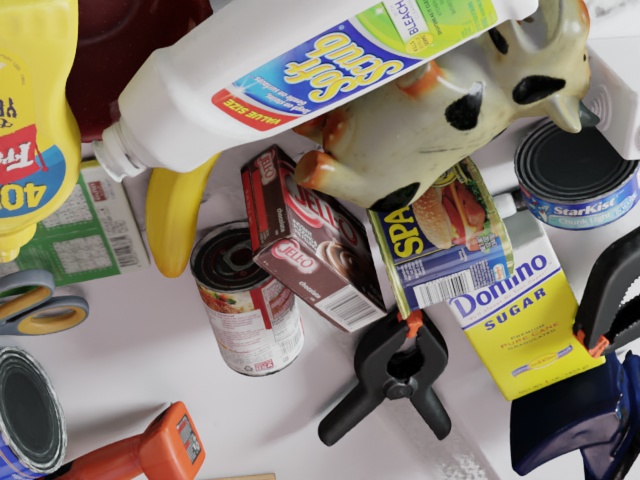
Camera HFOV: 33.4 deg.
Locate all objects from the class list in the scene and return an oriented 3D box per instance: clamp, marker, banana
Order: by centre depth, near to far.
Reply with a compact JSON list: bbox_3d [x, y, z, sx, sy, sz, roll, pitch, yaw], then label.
[{"bbox_3d":[-0.071,-0.052,0.693,0.069,0.037,0.198,46,124,3],"label":"banana"},{"bbox_3d":[0.112,-0.018,0.792,0.121,0.020,0.020,-19,135,7],"label":"marker"},{"bbox_3d":[0.278,0.008,0.815,0.164,0.036,0.210,21,112,-30],"label":"clamp"},{"bbox_3d":[0.055,0.121,0.904,0.120,0.039,0.171,-11,132,-8],"label":"clamp"}]

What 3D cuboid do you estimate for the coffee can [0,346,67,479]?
[{"bbox_3d":[-0.282,0.153,0.820,0.140,0.103,0.102,-22,135,10],"label":"coffee can"}]

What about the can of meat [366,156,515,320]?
[{"bbox_3d":[0.081,-0.005,0.741,0.084,0.102,0.057,-19,136,4],"label":"can of meat"}]

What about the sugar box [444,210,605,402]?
[{"bbox_3d":[0.158,0.055,0.854,0.093,0.048,0.176,-25,135,12],"label":"sugar box"}]

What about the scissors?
[{"bbox_3d":[-0.256,0.072,0.805,0.202,0.016,0.096,-30,147,32],"label":"scissors"}]

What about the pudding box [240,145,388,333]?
[{"bbox_3d":[-0.005,0.001,0.736,0.039,0.090,0.113,-30,133,19],"label":"pudding box"}]

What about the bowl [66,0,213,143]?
[{"bbox_3d":[-0.142,-0.132,0.599,0.162,0.055,0.162,-6,135,-6],"label":"bowl"}]

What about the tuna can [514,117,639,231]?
[{"bbox_3d":[0.178,-0.048,0.728,0.086,0.086,0.033,-19,136,7],"label":"tuna can"}]

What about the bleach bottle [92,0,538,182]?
[{"bbox_3d":[-0.010,-0.104,0.587,0.251,0.068,0.102,-30,152,9],"label":"bleach bottle"}]

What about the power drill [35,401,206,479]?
[{"bbox_3d":[-0.193,0.197,0.852,0.187,0.184,0.057,-21,95,5],"label":"power drill"}]

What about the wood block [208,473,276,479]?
[{"bbox_3d":[-0.139,0.286,0.992,0.206,0.090,0.091,-4,135,-8],"label":"wood block"}]

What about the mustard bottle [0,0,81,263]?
[{"bbox_3d":[-0.180,-0.060,0.582,0.096,0.058,0.192,-1,135,-11],"label":"mustard bottle"}]

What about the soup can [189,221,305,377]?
[{"bbox_3d":[-0.051,0.045,0.785,0.068,0.068,0.102,-12,136,0],"label":"soup can"}]
